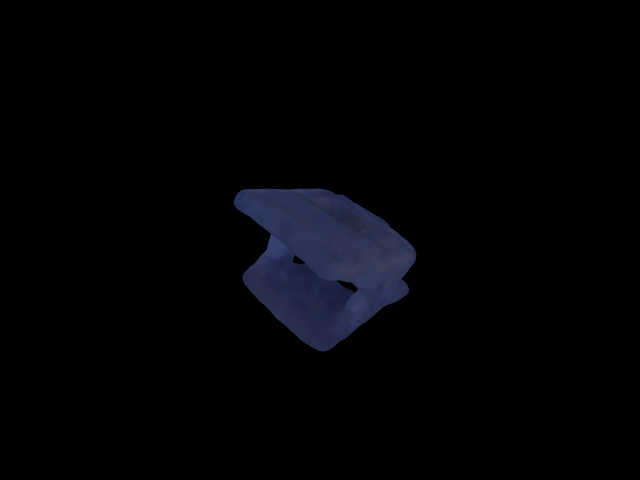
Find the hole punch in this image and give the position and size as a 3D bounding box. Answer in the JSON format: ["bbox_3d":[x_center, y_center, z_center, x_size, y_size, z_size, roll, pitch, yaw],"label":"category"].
[{"bbox_3d":[0.004,0.001,0.400,0.101,0.091,0.108,-31,50,-30],"label":"hole punch"}]
